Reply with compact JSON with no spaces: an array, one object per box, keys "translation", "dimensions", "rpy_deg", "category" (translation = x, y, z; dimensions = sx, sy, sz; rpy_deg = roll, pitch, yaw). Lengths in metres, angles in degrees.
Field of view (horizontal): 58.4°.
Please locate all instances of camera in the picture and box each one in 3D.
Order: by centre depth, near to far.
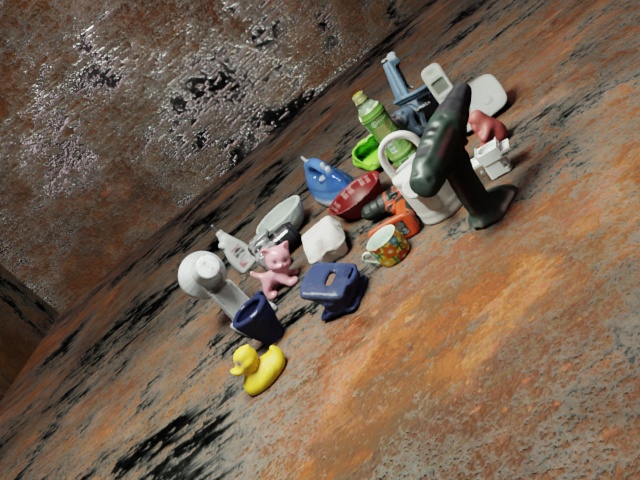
[{"translation":[-0.119,0.012,1.553],"dimensions":[0.137,0.101,0.143],"rpy_deg":[-43,20,-2],"category":"camera"}]

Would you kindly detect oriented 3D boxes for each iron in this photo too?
[{"translation":[0.022,-0.181,1.634],"dimensions":[0.119,0.142,0.257],"rpy_deg":[-44,20,-7],"category":"iron"}]

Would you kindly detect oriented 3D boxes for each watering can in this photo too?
[{"translation":[0.193,-0.129,1.126],"dimensions":[0.101,0.194,0.172],"rpy_deg":[-40,20,5],"category":"watering can"}]

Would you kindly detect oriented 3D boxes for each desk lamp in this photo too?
[{"translation":[-0.235,0.117,1.383],"dimensions":[0.118,0.214,0.202],"rpy_deg":[-49,21,-20],"category":"desk lamp"}]

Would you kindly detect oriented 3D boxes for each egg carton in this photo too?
[{"translation":[0.013,0.005,1.369],"dimensions":[0.107,0.069,0.150],"rpy_deg":[-39,20,7],"category":"egg carton"}]

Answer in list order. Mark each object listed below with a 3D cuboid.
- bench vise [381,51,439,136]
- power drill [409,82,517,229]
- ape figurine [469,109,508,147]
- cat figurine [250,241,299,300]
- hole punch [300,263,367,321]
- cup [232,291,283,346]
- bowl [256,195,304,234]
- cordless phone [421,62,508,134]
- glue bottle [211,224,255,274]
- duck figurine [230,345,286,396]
[{"translation":[0.240,-0.401,1.571],"dimensions":[0.121,0.220,0.207],"rpy_deg":[-28,24,34],"category":"bench vise"},{"translation":[0.252,-0.135,1.006],"dimensions":[0.075,0.209,0.230],"rpy_deg":[-11,36,54],"category":"power drill"},{"translation":[0.348,-0.238,1.217],"dimensions":[0.076,0.092,0.078],"rpy_deg":[-25,26,39],"category":"ape figurine"},{"translation":[-0.113,0.065,1.405],"dimensions":[0.127,0.118,0.067],"rpy_deg":[-35,21,17],"category":"cat figurine"},{"translation":[0.028,0.089,1.133],"dimensions":[0.101,0.091,0.109],"rpy_deg":[-26,25,37],"category":"hole punch"},{"translation":[-0.122,0.172,1.233],"dimensions":[0.091,0.095,0.118],"rpy_deg":[-30,23,29],"category":"cup"},{"translation":[-0.104,-0.051,1.696],"dimensions":[0.167,0.075,0.167],"rpy_deg":[-36,21,16],"category":"bowl"},{"translation":[0.336,-0.354,1.344],"dimensions":[0.147,0.185,0.094],"rpy_deg":[-36,21,15],"category":"cordless phone"},{"translation":[-0.265,0.017,1.709],"dimensions":[0.078,0.173,0.037],"rpy_deg":[-50,22,-23],"category":"glue bottle"},{"translation":[-0.126,0.239,1.115],"dimensions":[0.104,0.086,0.077],"rpy_deg":[-44,20,-7],"category":"duck figurine"}]
